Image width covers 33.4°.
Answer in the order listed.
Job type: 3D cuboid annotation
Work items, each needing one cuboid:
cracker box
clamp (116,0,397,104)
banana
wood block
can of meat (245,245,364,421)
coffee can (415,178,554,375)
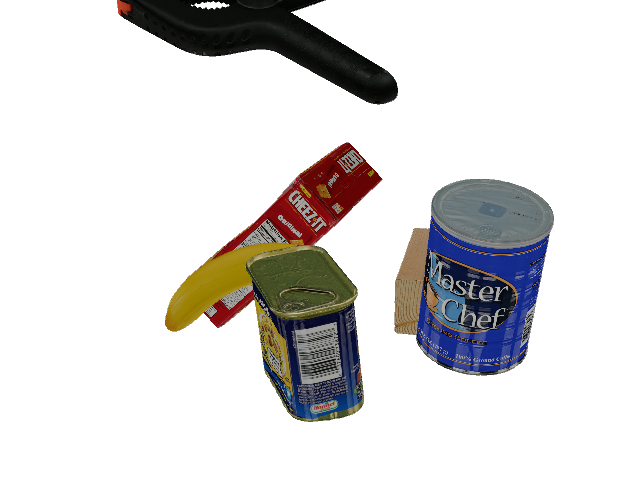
[{"bbox_3d":[-0.044,-0.010,1.251,0.214,0.072,0.164,-42,1,29],"label":"cracker box"},{"bbox_3d":[-0.039,-0.155,0.743,0.210,0.164,0.036,0,-42,-3],"label":"clamp"},{"bbox_3d":[-0.078,0.041,1.044,0.198,0.069,0.037,-15,21,20],"label":"banana"},{"bbox_3d":[0.172,0.060,1.626,0.091,0.090,0.206,4,23,11],"label":"wood block"},{"bbox_3d":[-0.009,0.061,0.712,0.057,0.084,0.102,-12,23,-14],"label":"can of meat"},{"bbox_3d":[0.141,0.031,0.931,0.103,0.140,0.103,2,33,-2],"label":"coffee can"}]
